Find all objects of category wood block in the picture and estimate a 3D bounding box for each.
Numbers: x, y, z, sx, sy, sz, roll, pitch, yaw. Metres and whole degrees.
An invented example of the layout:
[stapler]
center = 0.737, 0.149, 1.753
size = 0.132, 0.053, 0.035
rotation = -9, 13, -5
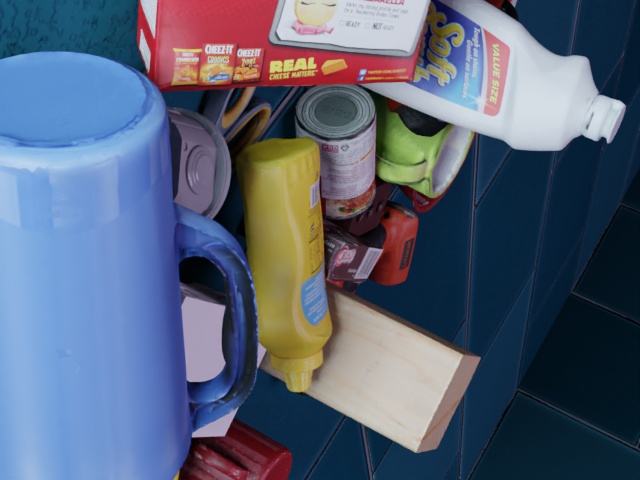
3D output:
[wood block]
center = 0.020, 0.093, 0.915
size = 0.090, 0.206, 0.090
rotation = -64, 161, 0

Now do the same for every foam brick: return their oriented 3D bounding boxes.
[foam brick]
center = 0.026, -0.037, 0.999
size = 0.078, 0.051, 0.053
rotation = -28, 139, -59

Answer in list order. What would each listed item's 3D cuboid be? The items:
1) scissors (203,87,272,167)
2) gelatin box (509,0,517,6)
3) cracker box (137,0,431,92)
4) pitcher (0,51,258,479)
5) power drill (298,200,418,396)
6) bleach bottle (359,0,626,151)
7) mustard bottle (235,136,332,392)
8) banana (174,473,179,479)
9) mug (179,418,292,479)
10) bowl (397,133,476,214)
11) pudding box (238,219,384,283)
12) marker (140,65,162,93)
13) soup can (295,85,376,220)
[scissors]
center = -0.091, -0.055, 0.735
size = 0.201, 0.016, 0.096
rotation = -48, 157, -42
[gelatin box]
center = 0.192, -0.241, 1.183
size = 0.089, 0.030, 0.073
rotation = -52, 161, -64
[cracker box]
center = -0.012, -0.191, 0.583
size = 0.164, 0.072, 0.214
rotation = -5, 129, -20
[pitcher]
center = -0.125, 0.026, 0.579
size = 0.149, 0.145, 0.243
rotation = -43, 149, -45
[power drill]
center = 0.030, 0.054, 1.110
size = 0.187, 0.057, 0.184
rotation = -43, 152, -45
[bleach bottle]
center = 0.100, -0.138, 0.771
size = 0.068, 0.251, 0.102
rotation = -1, 114, -68
[mustard bottle]
center = -0.023, 0.023, 0.802
size = 0.096, 0.058, 0.191
rotation = -58, 145, -71
[banana]
center = -0.147, 0.175, 0.853
size = 0.069, 0.037, 0.197
rotation = -42, 155, -6
[mug]
center = -0.082, 0.209, 0.981
size = 0.093, 0.082, 0.117
rotation = -59, 160, -14
[bowl]
center = 0.116, -0.112, 1.129
size = 0.162, 0.055, 0.162
rotation = -51, 156, -33
[pudding box]
center = -0.006, 0.001, 0.911
size = 0.039, 0.090, 0.113
rotation = -64, 161, 4
[marker]
center = -0.079, -0.138, 0.665
size = 0.121, 0.020, 0.020
rotation = -59, 159, -14
[soup can]
center = 0.014, -0.075, 0.902
size = 0.068, 0.069, 0.102
rotation = -52, 156, -31
